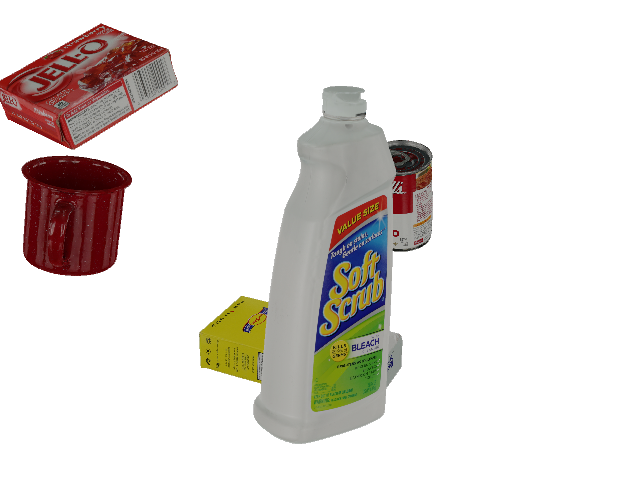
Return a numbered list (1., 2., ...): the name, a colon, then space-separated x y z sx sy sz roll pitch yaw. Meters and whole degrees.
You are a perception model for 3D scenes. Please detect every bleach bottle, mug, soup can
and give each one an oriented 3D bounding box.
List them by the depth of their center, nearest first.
1. bleach bottle: 0.005 0.015 0.776 0.102 0.251 0.068 -10 21 -35
2. mug: -0.214 -0.016 0.918 0.093 0.081 0.117 8 21 -6
3. soup can: 0.086 -0.048 1.150 0.068 0.102 0.068 -3 35 2

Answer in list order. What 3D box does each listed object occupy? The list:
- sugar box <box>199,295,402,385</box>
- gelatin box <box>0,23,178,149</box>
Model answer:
1. sugar box: -0.018 0.105 1.022 0.176 0.048 0.093 9 25 21
2. gelatin box: -0.147 -0.098 0.669 0.073 0.030 0.089 26 51 38
